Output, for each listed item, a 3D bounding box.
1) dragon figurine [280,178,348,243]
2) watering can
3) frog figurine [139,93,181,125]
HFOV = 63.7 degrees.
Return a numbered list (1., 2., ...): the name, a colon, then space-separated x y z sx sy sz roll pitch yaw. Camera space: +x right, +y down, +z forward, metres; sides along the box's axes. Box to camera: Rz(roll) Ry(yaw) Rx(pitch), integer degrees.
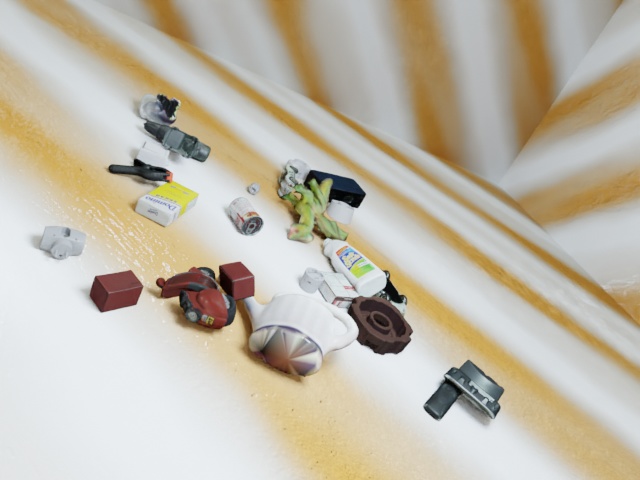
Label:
1. dragon figurine: 0.005 -0.086 1.709 0.244 0.120 0.415 57 34 5
2. watering can: -0.091 0.173 1.108 0.348 0.102 0.228 16 25 7
3. frog figurine: -0.592 -0.463 1.841 0.159 0.121 0.139 0 19 30
